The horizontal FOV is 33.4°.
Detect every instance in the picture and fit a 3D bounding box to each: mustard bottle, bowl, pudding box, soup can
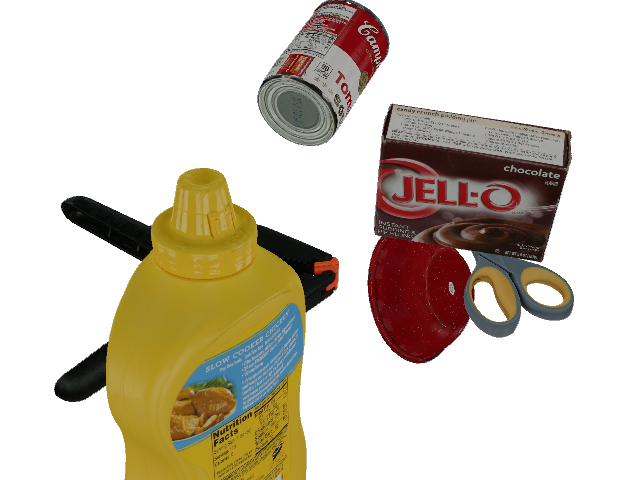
[{"bbox_3d":[-0.046,0.057,0.449,0.058,0.192,0.096,26,40,33],"label":"mustard bottle"},{"bbox_3d":[0.126,0.057,1.208,0.055,0.162,0.161,-11,-8,42],"label":"bowl"},{"bbox_3d":[0.092,-0.035,0.664,0.113,0.039,0.090,8,-37,6],"label":"pudding box"},{"bbox_3d":[0.002,-0.130,0.824,0.069,0.068,0.102,0,44,36],"label":"soup can"}]

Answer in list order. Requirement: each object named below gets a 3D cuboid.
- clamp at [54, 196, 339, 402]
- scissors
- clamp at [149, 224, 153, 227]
[{"bbox_3d":[-0.094,0.024,0.773,0.210,0.164,0.036,-10,-31,-7],"label":"clamp"},{"bbox_3d":[0.156,0.008,0.900,0.096,0.016,0.201,2,39,1],"label":"scissors"},{"bbox_3d":[-0.110,0.026,1.075,0.120,0.039,0.171,-11,33,-11],"label":"clamp"}]
